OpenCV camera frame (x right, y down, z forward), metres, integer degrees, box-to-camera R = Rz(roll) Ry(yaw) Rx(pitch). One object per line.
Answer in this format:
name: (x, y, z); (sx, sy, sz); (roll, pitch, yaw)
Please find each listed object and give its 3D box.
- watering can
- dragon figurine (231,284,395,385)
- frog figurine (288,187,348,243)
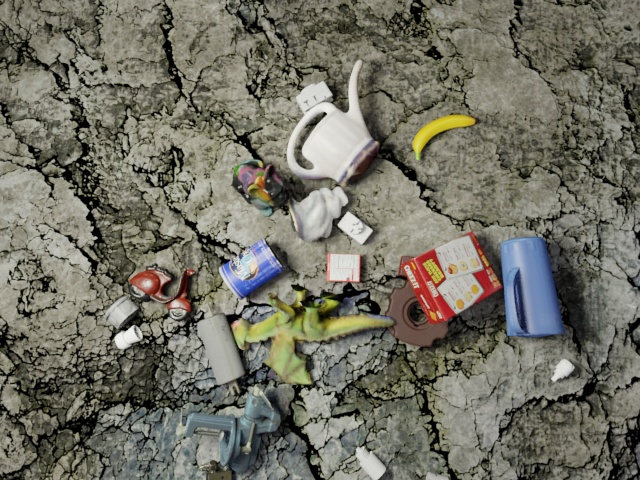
watering can: (0.066, -0.291, 1.371); (0.225, 0.104, 0.346); (40, 95, 7)
dragon figurine: (-0.035, 0.256, 1.321); (0.411, 0.123, 0.241); (15, 101, 8)
frog figurine: (0.004, -0.068, 1.348); (0.160, 0.125, 0.135); (-15, 115, -8)
